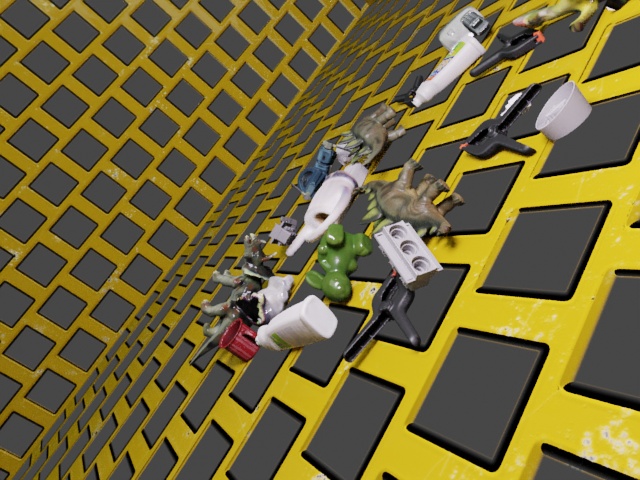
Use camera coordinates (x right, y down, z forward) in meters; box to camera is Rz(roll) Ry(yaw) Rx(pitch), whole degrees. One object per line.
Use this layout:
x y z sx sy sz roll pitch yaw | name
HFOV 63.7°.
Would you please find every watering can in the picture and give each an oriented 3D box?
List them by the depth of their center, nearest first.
0.005 -0.078 1.542 0.342 0.103 0.229 -36 22 55 | watering can

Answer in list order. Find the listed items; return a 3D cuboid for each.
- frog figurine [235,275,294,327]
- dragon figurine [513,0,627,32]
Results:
-0.131 0.168 1.424 0.161 0.124 0.135 -18 -20 -48 | frog figurine
0.643 -0.602 1.174 0.406 0.121 0.248 -28 20 26 | dragon figurine
